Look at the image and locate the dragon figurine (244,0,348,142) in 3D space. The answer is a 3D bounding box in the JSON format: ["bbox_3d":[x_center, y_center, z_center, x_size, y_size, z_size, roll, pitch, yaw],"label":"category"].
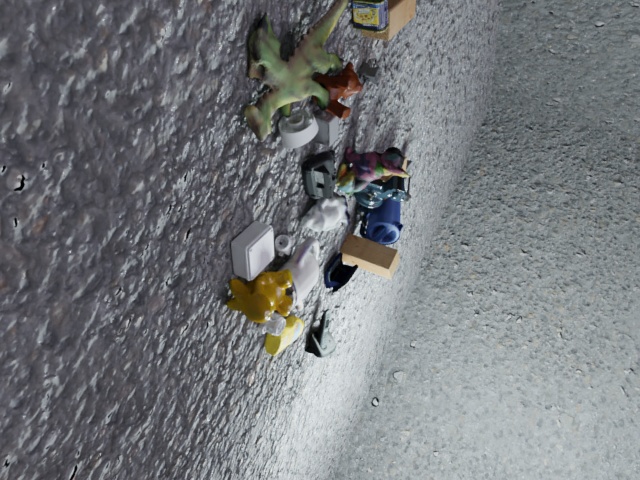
[{"bbox_3d":[-0.062,-0.408,1.139,0.241,0.123,0.410,17,91,-60],"label":"dragon figurine"}]

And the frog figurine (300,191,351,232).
[{"bbox_3d":[0.005,-0.080,1.596,0.160,0.125,0.134,-20,147,-16],"label":"frog figurine"}]

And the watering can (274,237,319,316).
[{"bbox_3d":[-0.077,0.147,1.552,0.228,0.104,0.339,-44,154,-47],"label":"watering can"}]
